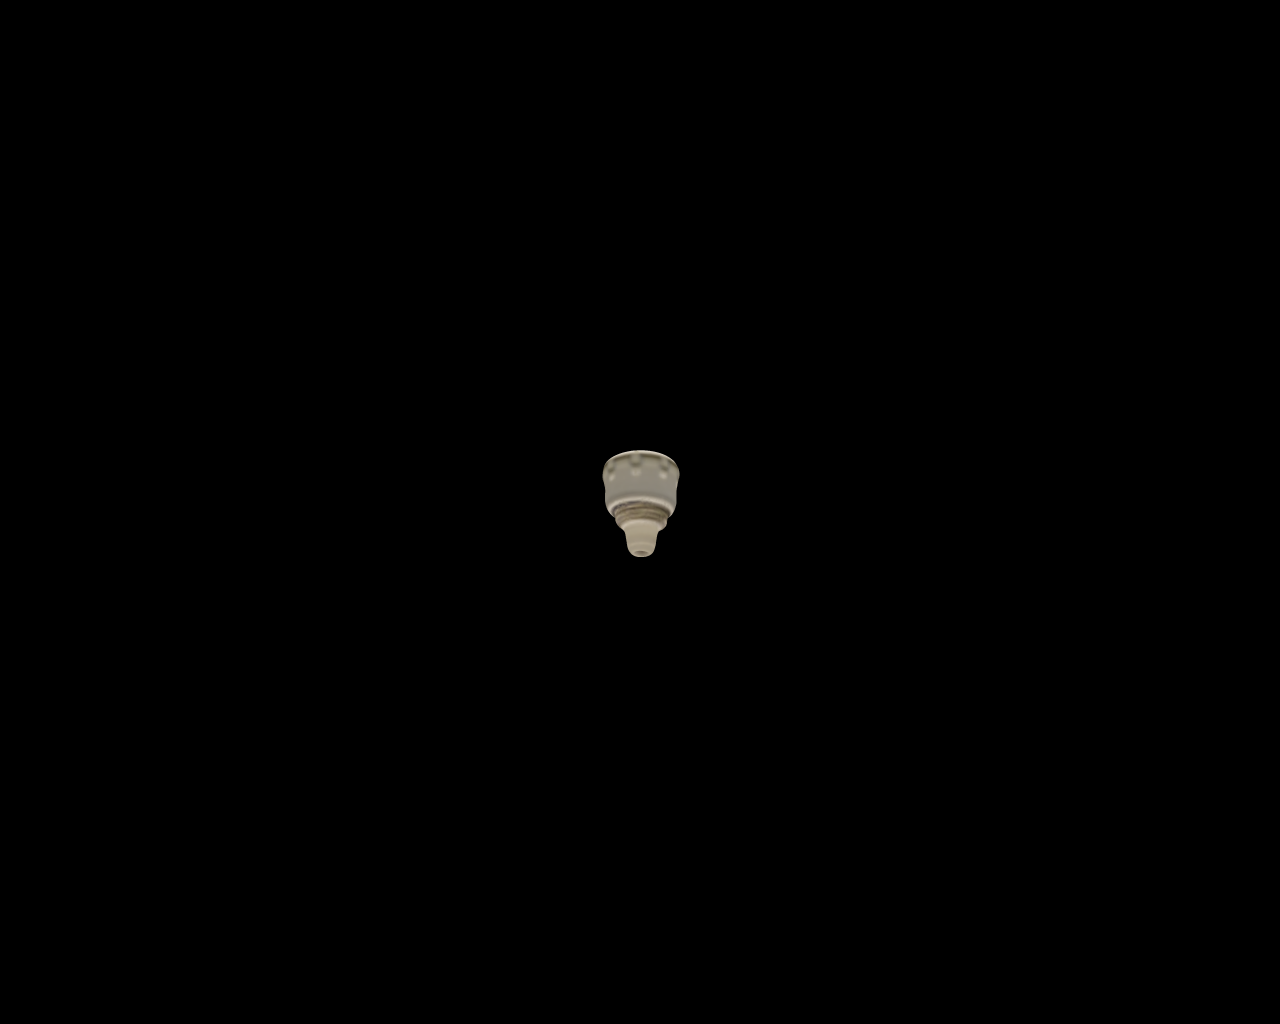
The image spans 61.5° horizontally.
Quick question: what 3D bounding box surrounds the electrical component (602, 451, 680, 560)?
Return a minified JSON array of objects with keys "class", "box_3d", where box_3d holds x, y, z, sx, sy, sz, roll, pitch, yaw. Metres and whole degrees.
[{"class":"electrical component","box_3d":[0.001,-0.003,0.650,0.048,0.062,0.048,0,-22,0]}]
